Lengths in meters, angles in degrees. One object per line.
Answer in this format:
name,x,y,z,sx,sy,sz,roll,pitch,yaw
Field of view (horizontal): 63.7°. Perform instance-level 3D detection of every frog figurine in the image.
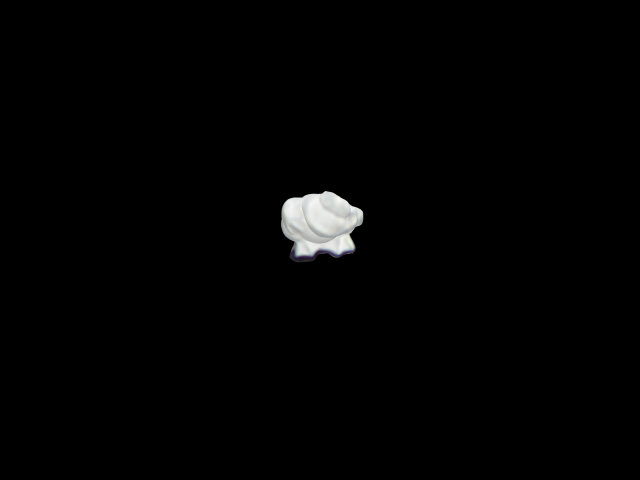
frog figurine,0.003,-0.043,0.850,0.137,0.125,0.156,10,-34,7
